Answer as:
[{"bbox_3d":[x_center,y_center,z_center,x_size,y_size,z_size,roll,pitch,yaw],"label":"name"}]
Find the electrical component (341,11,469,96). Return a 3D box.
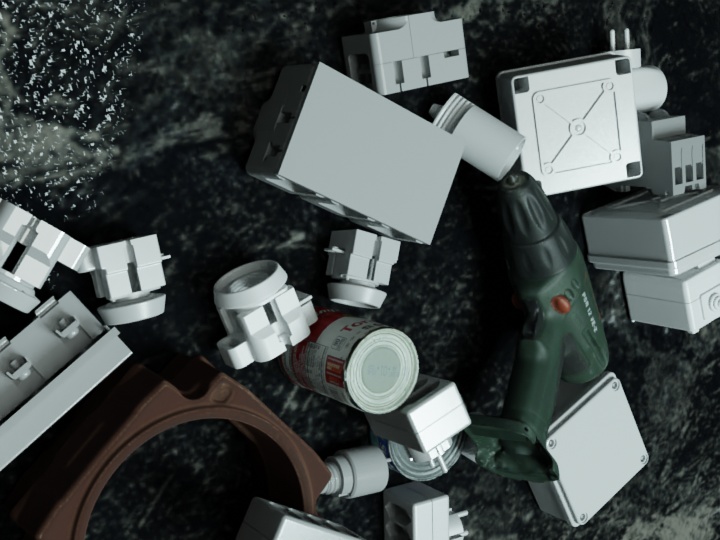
[{"bbox_3d":[0.036,-0.174,0.857,0.089,0.050,0.055,-17,106,-31],"label":"electrical component"}]

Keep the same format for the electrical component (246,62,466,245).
[{"bbox_3d":[-0.004,-0.088,0.837,0.150,0.062,0.089,23,84,-34],"label":"electrical component"}]

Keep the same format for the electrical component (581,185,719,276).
[{"bbox_3d":[0.285,-0.040,1.008,0.109,0.109,0.056,-21,105,-29],"label":"electrical component"}]

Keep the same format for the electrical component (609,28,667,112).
[{"bbox_3d":[0.242,-0.183,0.997,0.077,0.043,0.079,-12,103,-32],"label":"electrical component"}]

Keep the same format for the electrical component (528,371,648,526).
[{"bbox_3d":[0.206,0.164,1.017,0.109,0.056,0.108,-36,115,-24],"label":"electrical component"}]

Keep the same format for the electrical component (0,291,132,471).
[{"bbox_3d":[-0.221,0.075,0.714,0.121,0.079,0.063,-43,96,-21],"label":"electrical component"}]

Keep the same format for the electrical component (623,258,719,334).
[{"bbox_3d":[0.311,0.018,1.041,0.062,0.096,0.061,-24,109,-29],"label":"electrical component"}]

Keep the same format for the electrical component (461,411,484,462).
[{"bbox_3d":[0.118,0.158,0.967,0.078,0.040,0.040,36,77,-32],"label":"electrical component"}]

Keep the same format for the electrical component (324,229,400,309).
[{"bbox_3d":[0.000,0.000,0.863,0.066,0.048,0.055,15,81,-34],"label":"electrical component"}]

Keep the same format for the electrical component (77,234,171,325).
[{"bbox_3d":[-0.164,0.007,0.755,0.066,0.048,0.055,-15,98,-31],"label":"electrical component"}]

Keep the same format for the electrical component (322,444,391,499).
[{"bbox_3d":[-0.013,0.167,0.881,0.078,0.040,0.040,-5,100,-33],"label":"electrical component"}]

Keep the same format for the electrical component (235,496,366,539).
[{"bbox_3d":[-0.047,0.212,0.758,0.083,0.047,0.075,27,82,-33],"label":"electrical component"}]

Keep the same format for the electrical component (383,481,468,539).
[{"bbox_3d":[0.064,0.228,0.937,0.076,0.047,0.083,-7,101,-33],"label":"electrical component"}]

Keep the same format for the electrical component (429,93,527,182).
[{"bbox_3d":[0.093,-0.113,0.896,0.081,0.043,0.043,34,73,12],"label":"electrical component"}]

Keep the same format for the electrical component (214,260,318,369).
[{"bbox_3d":[-0.076,0.029,0.809,0.078,0.058,0.057,-32,116,-26],"label":"electrical component"}]

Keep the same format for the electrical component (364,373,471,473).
[{"bbox_3d":[0.049,0.126,0.847,0.047,0.083,0.075,-30,106,-23],"label":"electrical component"}]

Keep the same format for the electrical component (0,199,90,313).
[{"bbox_3d":[-0.226,-0.009,0.702,0.078,0.058,0.057,31,81,-15],"label":"electrical component"}]

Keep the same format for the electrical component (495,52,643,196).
[{"bbox_3d":[0.181,-0.126,0.934,0.109,0.056,0.108,-11,105,-5],"label":"electrical component"}]
